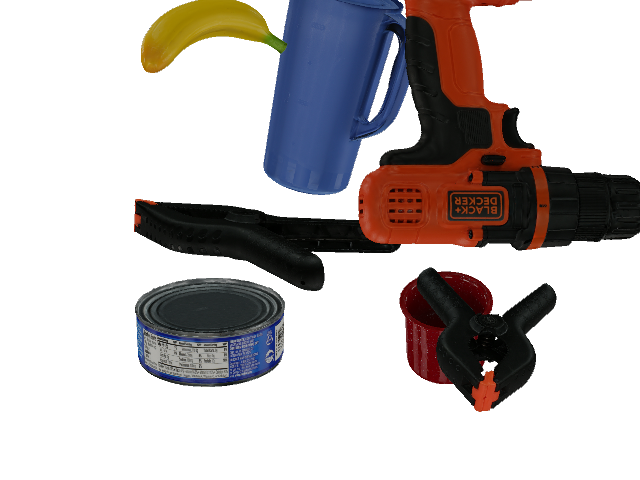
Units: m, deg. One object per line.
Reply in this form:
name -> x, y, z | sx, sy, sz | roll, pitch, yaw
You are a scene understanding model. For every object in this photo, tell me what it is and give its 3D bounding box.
pitcher -> 0.015, -0.178, 1.262 | 0.145, 0.243, 0.149 | 8, 23, -13
clamp -> -0.057, -0.002, 0.814 | 0.210, 0.036, 0.164 | 8, 12, 16
banana -> -0.111, -0.202, 1.027 | 0.070, 0.037, 0.197 | 44, 38, 20
tuna can -> -0.063, 0.052, 0.616 | 0.086, 0.034, 0.086 | 1, 18, 0
mug -> 0.132, 0.098, 1.078 | 0.093, 0.081, 0.117 | -16, 38, -15
power drill -> 0.115, -0.088, 0.653 | 0.184, 0.187, 0.057 | 0, -1, -7
clamp -> 0.146, 0.077, 0.877 | 0.120, 0.039, 0.171 | -2, 33, 0
